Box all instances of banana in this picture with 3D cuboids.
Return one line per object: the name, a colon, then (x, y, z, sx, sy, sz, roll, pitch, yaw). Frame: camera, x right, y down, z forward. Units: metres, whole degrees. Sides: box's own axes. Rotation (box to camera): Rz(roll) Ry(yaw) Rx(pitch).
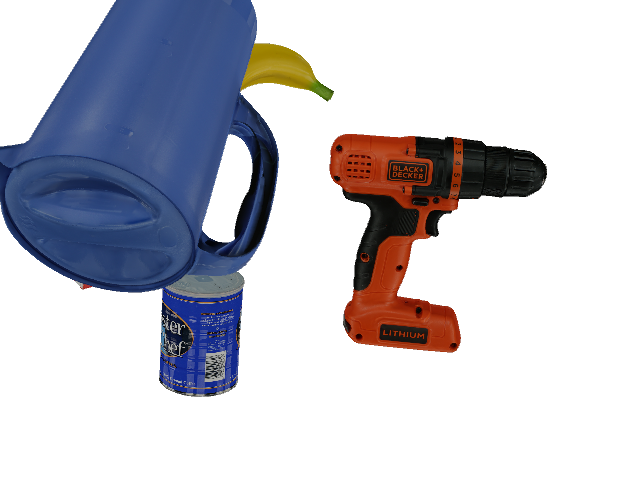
banana: (-0.060, -0.151, 0.979, 0.070, 0.037, 0.197, 41, 32, 20)

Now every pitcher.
pitcher: (-0.113, -0.088, 0.764, 0.145, 0.242, 0.149, -7, -44, 25)

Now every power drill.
power drill: (0.095, 0.001, 0.929, 0.184, 0.188, 0.057, 5, 17, 3)

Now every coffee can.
coffee can: (-0.151, 0.112, 1.350, 0.103, 0.140, 0.103, 4, 19, -2)

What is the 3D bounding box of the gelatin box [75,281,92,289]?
gelatin box: (-0.212, 0.004, 1.008, 0.073, 0.030, 0.089, -16, 39, -35)
